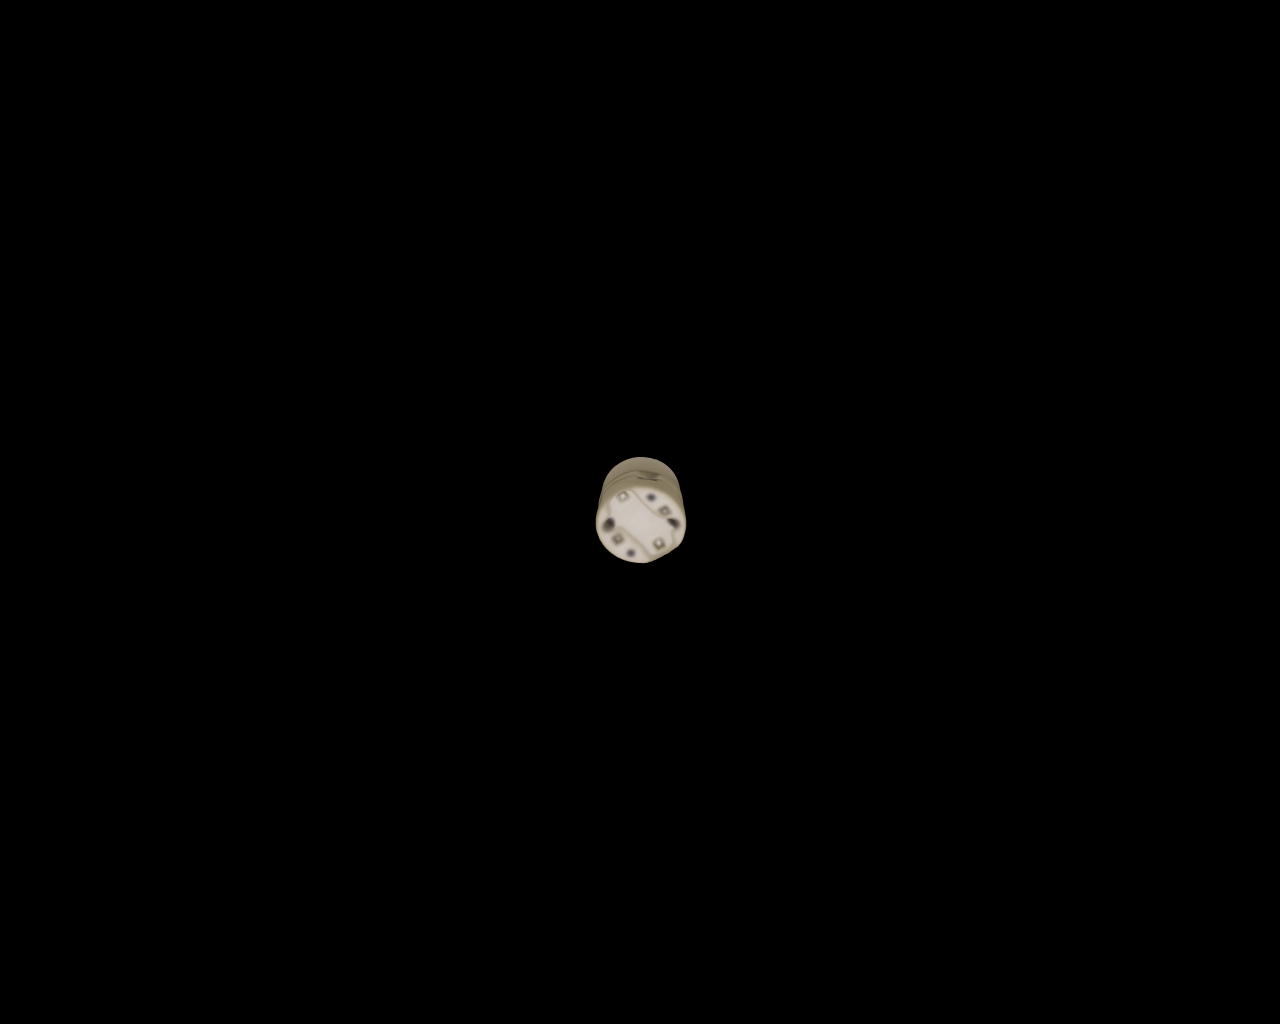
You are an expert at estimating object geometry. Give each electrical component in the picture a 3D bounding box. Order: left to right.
[{"bbox_3d":[0.001,-0.003,0.650,0.055,0.055,0.047,0,28,0],"label":"electrical component"}]
